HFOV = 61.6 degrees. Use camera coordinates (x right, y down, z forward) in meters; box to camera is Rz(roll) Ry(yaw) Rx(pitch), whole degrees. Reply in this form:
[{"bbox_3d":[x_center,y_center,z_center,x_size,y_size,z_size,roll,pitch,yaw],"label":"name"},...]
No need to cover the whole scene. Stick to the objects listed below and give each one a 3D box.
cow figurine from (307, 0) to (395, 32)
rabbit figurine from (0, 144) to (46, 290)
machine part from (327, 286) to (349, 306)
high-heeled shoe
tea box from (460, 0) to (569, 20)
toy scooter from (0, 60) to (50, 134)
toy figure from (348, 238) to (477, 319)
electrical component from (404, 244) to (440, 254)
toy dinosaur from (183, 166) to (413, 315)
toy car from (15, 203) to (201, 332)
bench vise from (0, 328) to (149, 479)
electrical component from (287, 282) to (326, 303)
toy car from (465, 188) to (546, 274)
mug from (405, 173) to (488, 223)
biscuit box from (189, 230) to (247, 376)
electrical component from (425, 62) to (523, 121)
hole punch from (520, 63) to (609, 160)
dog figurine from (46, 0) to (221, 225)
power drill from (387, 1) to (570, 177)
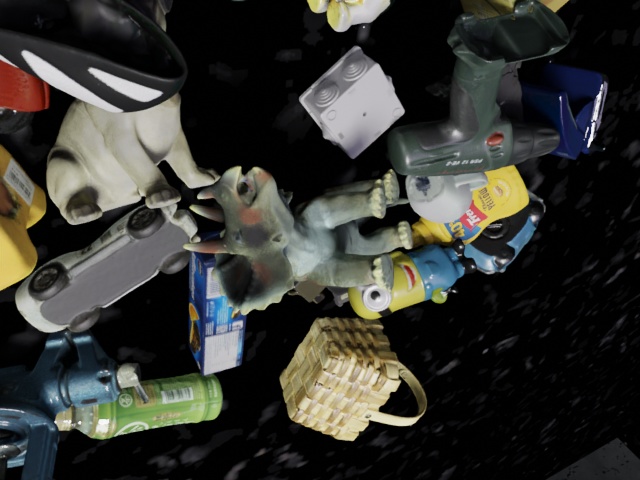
[{"bbox_3d":[0.043,-0.283,0.482,0.098,0.068,0.167,-22,140,-26],"label":"cow figurine"},{"bbox_3d":[-0.334,-0.018,0.421,0.173,0.122,0.162,-16,146,5],"label":"rabbit figurine"},{"bbox_3d":[0.045,0.043,0.801,0.084,0.039,0.138,-22,139,-6],"label":"machine part"},{"bbox_3d":[-0.187,-0.157,0.291,0.248,0.145,0.086,41,68,-52],"label":"high-heeled shoe"},{"bbox_3d":[0.242,-0.308,0.581,0.169,0.098,0.068,-40,138,4],"label":"tea box"},{"bbox_3d":[-0.270,-0.160,0.369,0.183,0.075,0.135,18,112,-39],"label":"toy scooter"},{"bbox_3d":[0.128,0.059,0.769,0.180,0.082,0.089,-19,137,-8],"label":"toy figure"},{"bbox_3d":[0.154,0.044,0.869,0.075,0.048,0.119,-17,134,-24],"label":"electrical component"},{"bbox_3d":[0.000,-0.008,0.625,0.192,0.131,0.405,-6,-178,16],"label":"toy dinosaur"},{"bbox_3d":[-0.225,0.028,0.582,0.202,0.056,0.073,-33,132,-8],"label":"toy car"},{"bbox_3d":[-0.301,0.209,0.565,0.224,0.241,0.128,-1,132,-15],"label":"bench vise"},{"bbox_3d":[-0.022,0.048,0.751,0.078,0.045,0.102,-51,139,0],"label":"electrical component"},{"bbox_3d":[0.285,-0.016,0.881,0.161,0.109,0.102,-47,162,-8],"label":"toy car"},{"bbox_3d":[0.165,-0.067,0.715,0.110,0.080,0.107,-10,174,27],"label":"mug"},{"bbox_3d":[-0.132,0.082,0.689,0.059,0.063,0.202,-11,131,-27],"label":"biscuit box"},{"bbox_3d":[0.208,-0.167,0.713,0.115,0.058,0.134,-32,138,-4],"label":"electrical component"},{"bbox_3d":[0.312,-0.172,0.732,0.092,0.142,0.115,-19,121,-23],"label":"hole punch"},{"bbox_3d":[-0.190,-0.121,0.465,0.172,0.121,0.190,-12,105,10],"label":"dog figurine"},{"bbox_3d":[0.194,-0.154,0.598,0.232,0.086,0.207,-12,155,-8],"label":"power drill"}]
